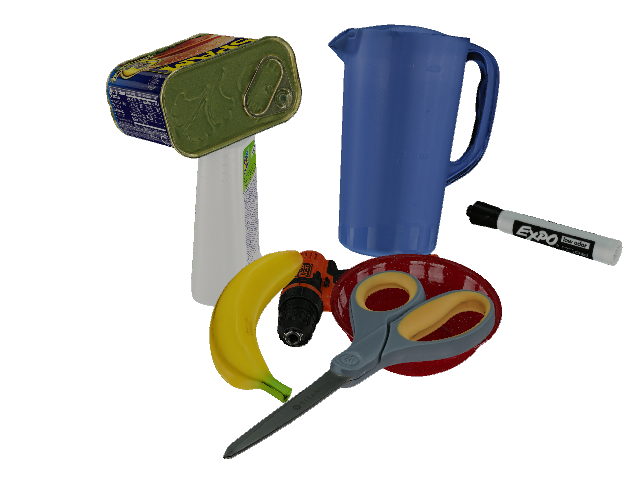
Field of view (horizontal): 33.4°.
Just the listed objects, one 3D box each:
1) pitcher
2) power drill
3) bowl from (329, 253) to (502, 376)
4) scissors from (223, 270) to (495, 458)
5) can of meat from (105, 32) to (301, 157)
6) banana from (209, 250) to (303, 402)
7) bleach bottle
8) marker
[{"bbox_3d":[0.093,-0.107,1.149,0.149,0.243,0.144,11,13,31],"label":"pitcher"},{"bbox_3d":[0.046,0.065,1.233,0.188,0.057,0.184,0,28,6],"label":"power drill"},{"bbox_3d":[0.089,0.079,1.015,0.162,0.055,0.162,1,34,-1],"label":"bowl"},{"bbox_3d":[0.011,0.062,0.613,0.201,0.016,0.096,-19,33,-28],"label":"scissors"},{"bbox_3d":[-0.078,-0.098,0.696,0.101,0.057,0.084,-27,27,-30],"label":"can of meat"},{"bbox_3d":[-0.054,0.063,0.874,0.069,0.037,0.197,19,33,-10],"label":"banana"},{"bbox_3d":[-0.091,-0.061,1.037,0.068,0.251,0.102,6,33,3],"label":"bleach bottle"},{"bbox_3d":[0.164,-0.007,0.795,0.121,0.020,0.020,19,10,32],"label":"marker"}]
